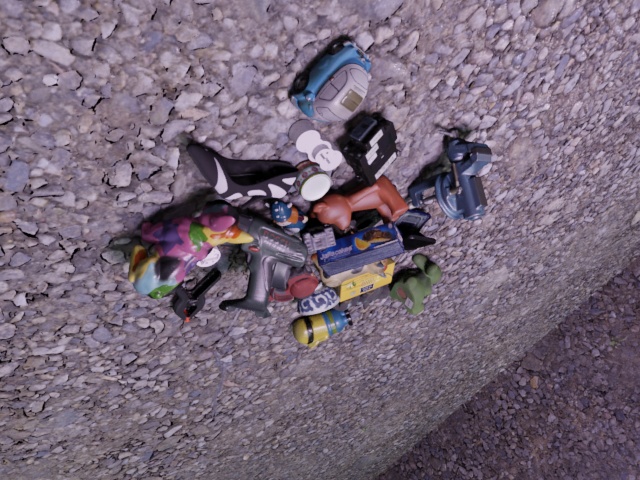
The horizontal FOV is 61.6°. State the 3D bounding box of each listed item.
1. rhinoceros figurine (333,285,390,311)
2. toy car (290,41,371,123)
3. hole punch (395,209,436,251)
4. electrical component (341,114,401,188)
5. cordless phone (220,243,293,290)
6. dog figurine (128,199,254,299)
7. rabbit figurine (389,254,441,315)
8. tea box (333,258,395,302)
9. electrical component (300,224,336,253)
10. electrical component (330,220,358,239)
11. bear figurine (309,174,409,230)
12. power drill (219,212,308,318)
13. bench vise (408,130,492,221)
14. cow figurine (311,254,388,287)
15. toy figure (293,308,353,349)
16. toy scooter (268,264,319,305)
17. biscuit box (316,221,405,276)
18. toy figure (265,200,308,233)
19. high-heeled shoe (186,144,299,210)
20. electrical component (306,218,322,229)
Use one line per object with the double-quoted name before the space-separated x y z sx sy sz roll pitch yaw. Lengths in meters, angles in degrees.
"rhinoceros figurine" 0.122 0.164 1.586 0.190 0.073 0.112 -13 139 -24
"toy car" 0.034 -0.272 0.978 0.161 0.103 0.109 -43 144 18
"hole punch" 0.236 -0.025 1.448 0.142 0.092 0.116 6 161 -38
"electrical component" 0.108 -0.195 1.134 0.115 0.058 0.134 -50 147 -13
"cordless phone" -0.155 0.040 1.210 0.184 0.089 0.146 11 102 -32
"dog figurine" -0.242 0.014 1.029 0.219 0.191 0.108 -11 143 23
"rabbit figurine" 0.308 0.115 1.661 0.170 0.121 0.158 -33 142 -31
"tea box" 0.118 0.097 1.507 0.170 0.068 0.098 -21 142 -17
"electrical component" -0.003 -0.004 1.218 0.075 0.119 0.047 -16 101 -9
"electrical component" 0.059 -0.013 1.323 0.045 0.078 0.102 -20 143 -22
"bear figurine" 0.082 -0.071 1.233 0.196 0.132 0.120 -29 173 -15
"power drill" -0.152 0.053 1.140 0.232 0.086 0.207 16 85 -17
"bench vise" 0.300 -0.140 1.298 0.129 0.223 0.241 -20 179 -43
"cow figurine" 0.090 0.060 1.394 0.195 0.127 0.085 -25 147 -6
"toy figure" 0.006 0.249 1.598 0.180 0.082 0.089 -20 124 -3
"toy scooter" -0.089 0.103 1.361 0.184 0.075 0.135 -14 139 -16
"biscuit box" 0.093 0.022 1.273 0.203 0.059 0.062 -18 143 15
"toy figure" -0.069 -0.051 1.171 0.064 0.058 0.154 -26 166 12
"high-heeled shoe" -0.137 -0.141 1.028 0.145 0.086 0.248 -37 149 3
"electrical component" -0.024 -0.024 1.298 0.094 0.021 0.063 -15 142 -22
